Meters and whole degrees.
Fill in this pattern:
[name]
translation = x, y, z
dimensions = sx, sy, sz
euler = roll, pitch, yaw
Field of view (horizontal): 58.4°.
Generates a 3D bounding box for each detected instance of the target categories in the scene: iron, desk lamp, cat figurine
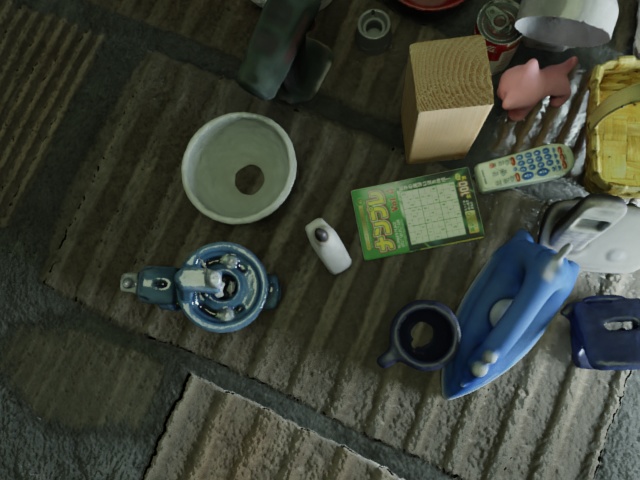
[iron]
translation = 0.243, 0.108, 0.748
dimensions = 0.118, 0.141, 0.258
euler = 34, 85, 9
[desk lamp]
translation = 0.333, -0.339, 0.774
dimensions = 0.118, 0.213, 0.203
euler = 15, 83, 7
[cat figurine]
translation = 0.301, -0.221, 0.807
dimensions = 0.128, 0.118, 0.067
euler = -23, 80, 1

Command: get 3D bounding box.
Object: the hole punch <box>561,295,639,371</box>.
[hole punch]
translation = 0.390, 0.123, 0.759
dimensions = 0.108, 0.091, 0.101
euler = -4, 81, 4

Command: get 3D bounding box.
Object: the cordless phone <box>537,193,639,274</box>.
[cordless phone]
translation = 0.371, -0.014, 0.734
dimensions = 0.147, 0.185, 0.094
euler = 4, 81, 6

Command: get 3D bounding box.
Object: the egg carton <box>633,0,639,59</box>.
[egg carton]
translation = 0.514, -0.327, 0.830
dimensions = 0.107, 0.069, 0.150
euler = 8, 82, 6

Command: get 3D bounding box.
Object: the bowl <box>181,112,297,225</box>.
[bowl]
translation = -0.113, -0.098, 0.845
dimensions = 0.167, 0.075, 0.167
euler = -1, 81, 5

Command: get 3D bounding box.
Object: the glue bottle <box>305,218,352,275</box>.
[glue bottle]
translation = 0.007, 0.003, 0.769
dimensions = 0.037, 0.173, 0.078
euler = -35, 80, -1

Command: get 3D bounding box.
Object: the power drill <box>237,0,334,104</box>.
[power drill]
translation = -0.034, -0.288, 0.800
dimensions = 0.075, 0.208, 0.230
euler = 25, 84, 9

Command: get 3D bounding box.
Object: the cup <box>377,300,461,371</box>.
[cup]
translation = 0.129, 0.137, 0.777
dimensions = 0.118, 0.095, 0.091
euler = -33, 80, -1

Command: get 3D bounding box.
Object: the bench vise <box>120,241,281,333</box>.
[bench vise]
translation = -0.167, 0.070, 0.749
dimensions = 0.207, 0.220, 0.121
euler = -16, 80, 2

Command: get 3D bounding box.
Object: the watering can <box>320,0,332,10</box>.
[watering can]
translation = -0.034, -0.430, 0.830
dimensions = 0.101, 0.194, 0.173
euler = -37, 80, -1
